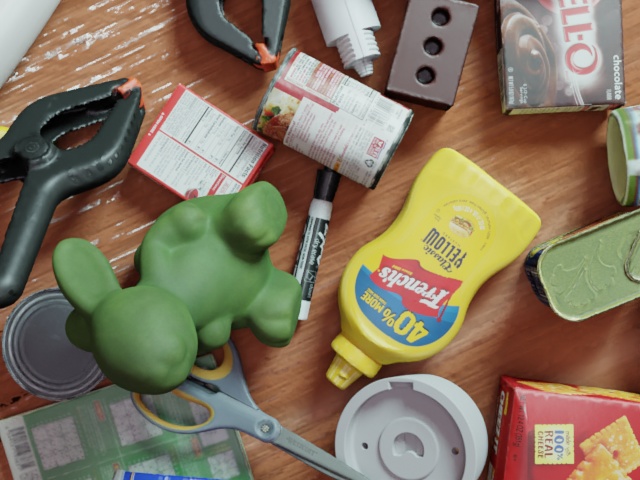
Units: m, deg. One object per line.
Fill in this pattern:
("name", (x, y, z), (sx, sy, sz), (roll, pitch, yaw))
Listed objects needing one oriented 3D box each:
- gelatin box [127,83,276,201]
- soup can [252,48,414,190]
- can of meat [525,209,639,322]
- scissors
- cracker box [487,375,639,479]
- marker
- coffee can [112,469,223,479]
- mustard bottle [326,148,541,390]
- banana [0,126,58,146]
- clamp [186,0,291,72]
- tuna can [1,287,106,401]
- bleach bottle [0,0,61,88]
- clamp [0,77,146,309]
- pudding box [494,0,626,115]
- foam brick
("gelatin box", (-0.089, -0.065, 0.814), (0.089, 0.030, 0.073), (33, 91, 1))
("soup can", (0.010, -0.089, 0.790), (0.102, 0.068, 0.068), (27, 92, 1))
("can of meat", (0.204, 0.016, 0.777), (0.102, 0.084, 0.057), (-23, 90, 3))
("scissors", (-0.042, 0.120, 0.796), (0.202, 0.016, 0.096), (12, 77, 10))
("cracker box", (0.232, 0.196, 0.785), (0.213, 0.072, 0.164), (7, 92, 1))
("marker", (-0.005, 0.001, 0.817), (0.020, 0.020, 0.121), (13, 91, 2))
("coffee can", (-0.084, 0.224, 0.772), (0.140, 0.103, 0.103), (6, 91, -6))
("mustard bottle", (0.070, 0.032, 0.795), (0.096, 0.058, 0.191), (38, 93, 0))
("banana", (-0.287, -0.017, 0.818), (0.069, 0.037, 0.198), (37, 92, 2))
("clamp", (-0.082, -0.204, 0.807), (0.120, 0.039, 0.171), (-17, 83, 9))
("tuna can", (-0.197, 0.078, 0.818), (0.086, 0.034, 0.086), (0, 91, 2))
("bleach bottle", (-0.221, -0.211, 0.796), (0.103, 0.068, 0.251), (40, 91, 16))
("clamp", (-0.200, -0.046, 0.765), (0.209, 0.036, 0.165), (-35, 58, -25))
("pudding box", (0.178, -0.152, 0.797), (0.090, 0.039, 0.113), (-3, 91, 2))
("foam brick", (0.082, -0.140, 0.795), (0.053, 0.051, 0.078), (14, 91, 2))
